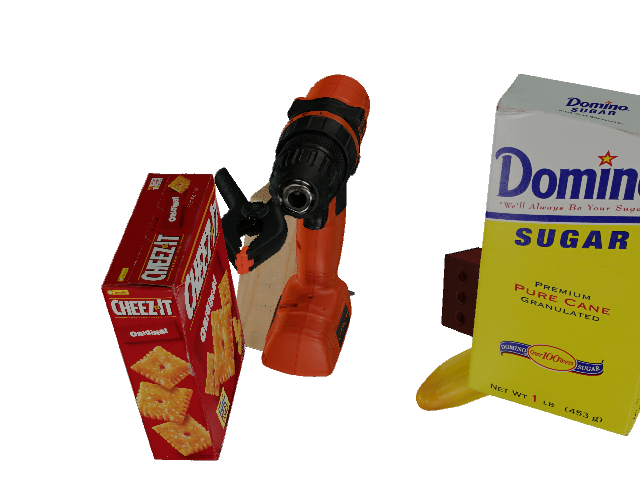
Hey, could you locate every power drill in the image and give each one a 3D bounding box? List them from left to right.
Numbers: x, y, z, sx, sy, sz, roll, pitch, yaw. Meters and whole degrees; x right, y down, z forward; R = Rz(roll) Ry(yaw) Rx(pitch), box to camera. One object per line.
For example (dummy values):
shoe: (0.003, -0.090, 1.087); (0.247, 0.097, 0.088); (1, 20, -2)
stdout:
power drill: (-0.004, -0.004, 0.728); (0.057, 0.188, 0.184); (10, 28, 7)

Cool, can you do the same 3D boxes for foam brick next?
foam brick: (0.158, 0.052, 1.073); (0.051, 0.078, 0.053); (-12, 20, -37)

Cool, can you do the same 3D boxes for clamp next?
clamp: (-0.063, -0.029, 1.203); (0.120, 0.039, 0.171); (-7, 42, 4)

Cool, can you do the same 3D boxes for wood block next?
wood block: (-0.052, 0.037, 1.414); (0.090, 0.206, 0.090); (14, 22, 12)

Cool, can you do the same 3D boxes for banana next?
banana: (0.165, 0.099, 0.795); (0.197, 0.037, 0.069); (2, 32, -7)

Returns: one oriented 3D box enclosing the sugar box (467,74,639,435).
sugar box: (0.130, 0.010, 0.544); (0.093, 0.176, 0.048); (14, 37, 22)

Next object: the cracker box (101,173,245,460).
cracker box: (-0.125, 0.070, 0.976); (0.072, 0.214, 0.164); (0, 38, 8)
